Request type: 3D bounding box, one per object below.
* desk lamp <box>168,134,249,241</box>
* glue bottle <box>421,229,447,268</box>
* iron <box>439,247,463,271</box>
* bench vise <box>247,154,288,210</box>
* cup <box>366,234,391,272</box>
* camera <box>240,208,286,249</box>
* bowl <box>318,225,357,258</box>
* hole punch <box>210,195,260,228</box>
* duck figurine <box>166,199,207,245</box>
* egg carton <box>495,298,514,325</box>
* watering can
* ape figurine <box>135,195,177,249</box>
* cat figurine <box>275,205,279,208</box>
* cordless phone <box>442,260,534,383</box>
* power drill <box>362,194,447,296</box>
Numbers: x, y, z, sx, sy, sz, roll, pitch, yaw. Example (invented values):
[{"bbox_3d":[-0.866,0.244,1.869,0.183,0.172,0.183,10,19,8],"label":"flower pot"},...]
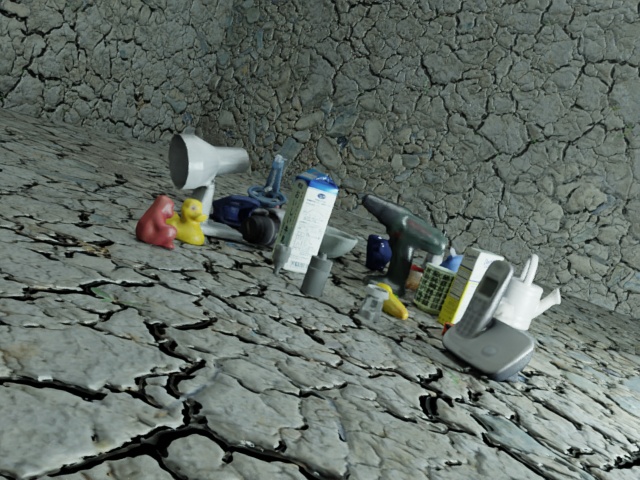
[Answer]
[{"bbox_3d":[-0.256,-0.123,1.306,0.204,0.213,0.117,12,10,-39],"label":"desk lamp"},{"bbox_3d":[0.328,0.051,1.636,0.037,0.173,0.078,17,8,-12],"label":"glue bottle"},{"bbox_3d":[0.413,0.109,1.555,0.259,0.141,0.118,14,9,-32],"label":"iron"},{"bbox_3d":[-0.161,-0.157,1.750,0.122,0.220,0.207,17,8,-16],"label":"bench vise"},{"bbox_3d":[0.165,0.042,1.600,0.091,0.095,0.118,20,8,6],"label":"cup"},{"bbox_3d":[-0.134,-0.034,1.401,0.142,0.101,0.137,25,10,39],"label":"camera"},{"bbox_3d":[0.014,0.006,1.572,0.167,0.075,0.167,19,8,-2],"label":"bowl"},{"bbox_3d":[-0.233,-0.085,1.555,0.109,0.091,0.100,12,11,-43],"label":"hole punch"},{"bbox_3d":[-0.276,-0.045,1.193,0.104,0.086,0.078,24,9,32],"label":"duck figurine"},{"bbox_3d":[0.414,0.169,1.407,0.107,0.069,0.150,20,8,6],"label":"egg carton"},{"bbox_3d":[0.536,0.131,1.499,0.173,0.194,0.101,18,8,-9],"label":"watering can"},{"bbox_3d":[-0.298,-0.038,1.066,0.076,0.092,0.077,14,9,-30],"label":"ape figurine"},{"bbox_3d":[-0.089,-0.067,1.669,0.128,0.118,0.067,12,11,-42],"label":"cat figurine"},{"bbox_3d":[0.297,0.132,0.959,0.094,0.185,0.147,14,9,-34],"label":"cordless phone"},{"bbox_3d":[0.180,0.018,1.381,0.229,0.208,0.075,19,8,-2],"label":"power drill"}]
